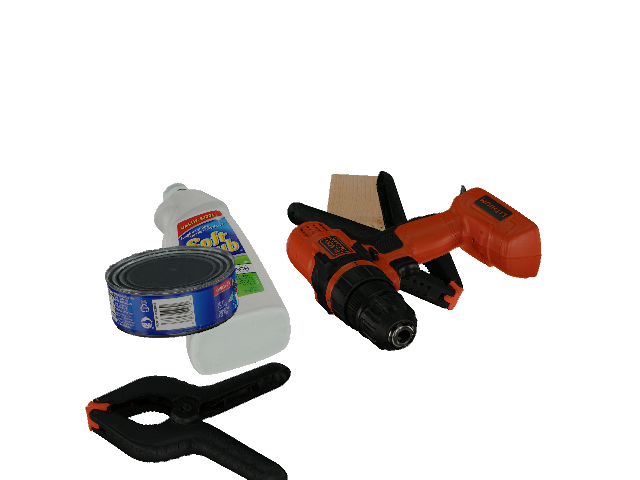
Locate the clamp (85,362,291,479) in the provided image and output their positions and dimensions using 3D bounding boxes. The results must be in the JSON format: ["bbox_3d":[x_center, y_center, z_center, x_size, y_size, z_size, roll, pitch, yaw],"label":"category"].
[{"bbox_3d":[-0.102,0.140,0.880,0.171,0.039,0.120,10,37,3],"label":"clamp"}]

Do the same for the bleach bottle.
[{"bbox_3d":[-0.117,0.022,1.068,0.102,0.068,0.251,-15,40,-17],"label":"bleach bottle"}]

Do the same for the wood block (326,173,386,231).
[{"bbox_3d":[0.055,-0.023,1.643,0.091,0.090,0.206,4,25,2],"label":"wood block"}]

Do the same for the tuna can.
[{"bbox_3d":[-0.097,0.033,0.705,0.086,0.034,0.086,-4,19,1],"label":"tuna can"}]

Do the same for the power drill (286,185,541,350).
[{"bbox_3d":[0.085,0.018,0.882,0.187,0.057,0.185,-14,30,-21],"label":"power drill"}]

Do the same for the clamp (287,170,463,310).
[{"bbox_3d":[0.073,0.003,1.204,0.164,0.036,0.210,-16,51,-35],"label":"clamp"}]
